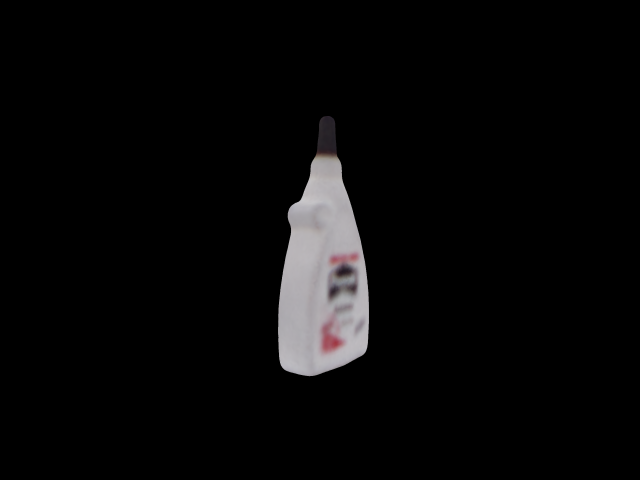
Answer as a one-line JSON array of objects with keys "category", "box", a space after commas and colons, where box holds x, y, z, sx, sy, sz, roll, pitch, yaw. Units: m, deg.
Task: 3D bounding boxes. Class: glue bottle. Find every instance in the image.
[{"category": "glue bottle", "box": [0.004, 0.001, 0.400, 0.037, 0.173, 0.078, 3, 6, 34]}]
